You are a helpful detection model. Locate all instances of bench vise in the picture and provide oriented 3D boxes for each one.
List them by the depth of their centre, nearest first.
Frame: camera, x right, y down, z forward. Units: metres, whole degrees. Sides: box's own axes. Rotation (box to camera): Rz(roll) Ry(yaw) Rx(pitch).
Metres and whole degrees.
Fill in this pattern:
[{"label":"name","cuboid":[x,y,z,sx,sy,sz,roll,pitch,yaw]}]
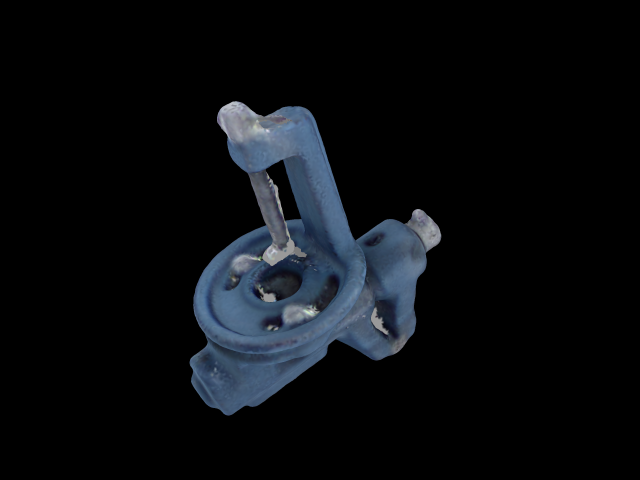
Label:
[{"label":"bench vise","cuboid":[-0.006,-0.002,0.406,0.121,0.220,0.208,22,37,32]}]
